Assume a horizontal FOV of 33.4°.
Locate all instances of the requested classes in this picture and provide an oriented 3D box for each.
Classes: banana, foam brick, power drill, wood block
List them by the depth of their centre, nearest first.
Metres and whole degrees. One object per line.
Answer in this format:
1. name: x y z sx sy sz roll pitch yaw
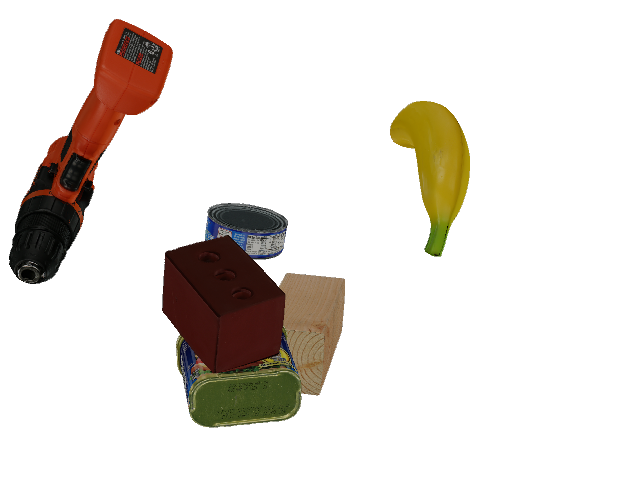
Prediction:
1. foam brick: -0.067 0.043 0.722 0.052 0.051 0.078 -15 41 -33
2. banana: 0.078 -0.066 0.788 0.037 0.070 0.198 26 25 -16
3. power drill: -0.192 -0.074 0.870 0.057 0.188 0.184 27 32 -20
4. wood block: -0.025 0.124 1.466 0.091 0.090 0.206 6 19 7

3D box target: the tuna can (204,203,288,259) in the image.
1. tuna can: -0.079 -0.010 1.128 0.086 0.034 0.086 9 19 -3

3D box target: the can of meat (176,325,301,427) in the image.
1. can of meat: -0.071 0.117 0.936 0.102 0.057 0.084 -5 27 -11
